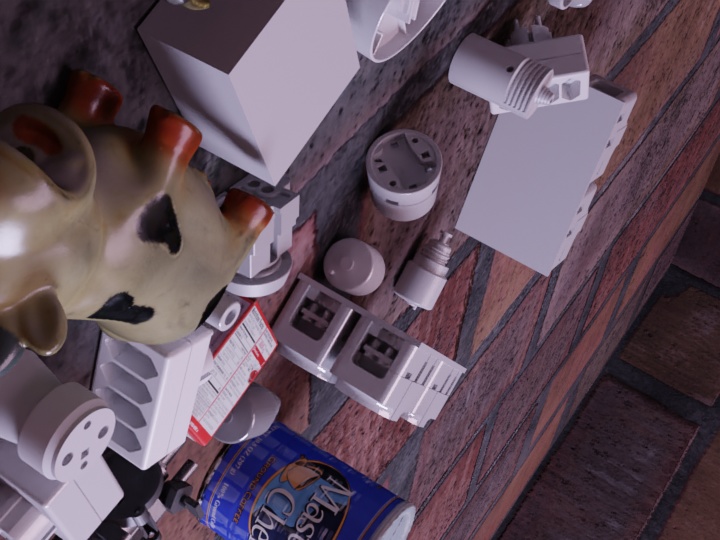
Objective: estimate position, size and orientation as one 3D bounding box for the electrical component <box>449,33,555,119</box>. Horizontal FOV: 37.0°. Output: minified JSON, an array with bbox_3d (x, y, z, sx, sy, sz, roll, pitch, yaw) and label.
[{"bbox_3d":[0.116,-0.150,0.847,0.043,0.081,0.043,-50,159,-28],"label":"electrical component"}]

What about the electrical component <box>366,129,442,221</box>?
[{"bbox_3d":[0.032,-0.068,0.796,0.055,0.055,0.047,-53,164,-20],"label":"electrical component"}]

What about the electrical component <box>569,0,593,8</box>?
[{"bbox_3d":[0.192,-0.258,0.961,0.035,0.035,0.061,-62,159,4],"label":"electrical component"}]

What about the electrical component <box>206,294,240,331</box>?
[{"bbox_3d":[-0.093,0.010,0.571,0.043,0.062,0.043,-50,159,-28],"label":"electrical component"}]

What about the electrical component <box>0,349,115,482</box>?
[{"bbox_3d":[-0.152,0.070,0.517,0.045,0.055,0.045,-50,159,-28],"label":"electrical component"}]

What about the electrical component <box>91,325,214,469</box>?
[{"bbox_3d":[-0.110,0.056,0.617,0.076,0.047,0.083,-33,147,-53],"label":"electrical component"}]

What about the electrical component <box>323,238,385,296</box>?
[{"bbox_3d":[0.000,0.000,0.831,0.040,0.040,0.078,-61,162,1],"label":"electrical component"}]

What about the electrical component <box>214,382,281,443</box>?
[{"bbox_3d":[-0.079,0.100,0.770,0.040,0.040,0.078,-64,161,10],"label":"electrical component"}]

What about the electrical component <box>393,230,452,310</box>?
[{"bbox_3d":[0.062,0.000,0.991,0.078,0.040,0.040,-63,161,5],"label":"electrical component"}]

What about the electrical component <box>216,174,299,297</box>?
[{"bbox_3d":[-0.064,-0.018,0.635,0.066,0.048,0.055,-42,146,-44],"label":"electrical component"}]

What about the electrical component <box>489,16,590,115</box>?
[{"bbox_3d":[0.146,-0.181,0.909,0.047,0.083,0.075,62,21,-68],"label":"electrical component"}]

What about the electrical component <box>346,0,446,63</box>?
[{"bbox_3d":[0.022,-0.167,0.609,0.099,0.064,0.099,-50,159,-28],"label":"electrical component"}]

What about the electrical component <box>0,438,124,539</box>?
[{"bbox_3d":[-0.171,0.122,0.557,0.076,0.047,0.065,-51,158,-25],"label":"electrical component"}]

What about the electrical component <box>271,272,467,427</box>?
[{"bbox_3d":[0.009,0.069,0.853,0.060,0.105,0.186,-60,161,-2],"label":"electrical component"}]

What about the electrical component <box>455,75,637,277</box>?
[{"bbox_3d":[0.180,-0.104,1.043,0.060,0.105,0.186,-31,145,-56],"label":"electrical component"}]

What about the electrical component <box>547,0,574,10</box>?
[{"bbox_3d":[0.153,-0.238,0.871,0.040,0.046,0.040,-50,159,-28],"label":"electrical component"}]
